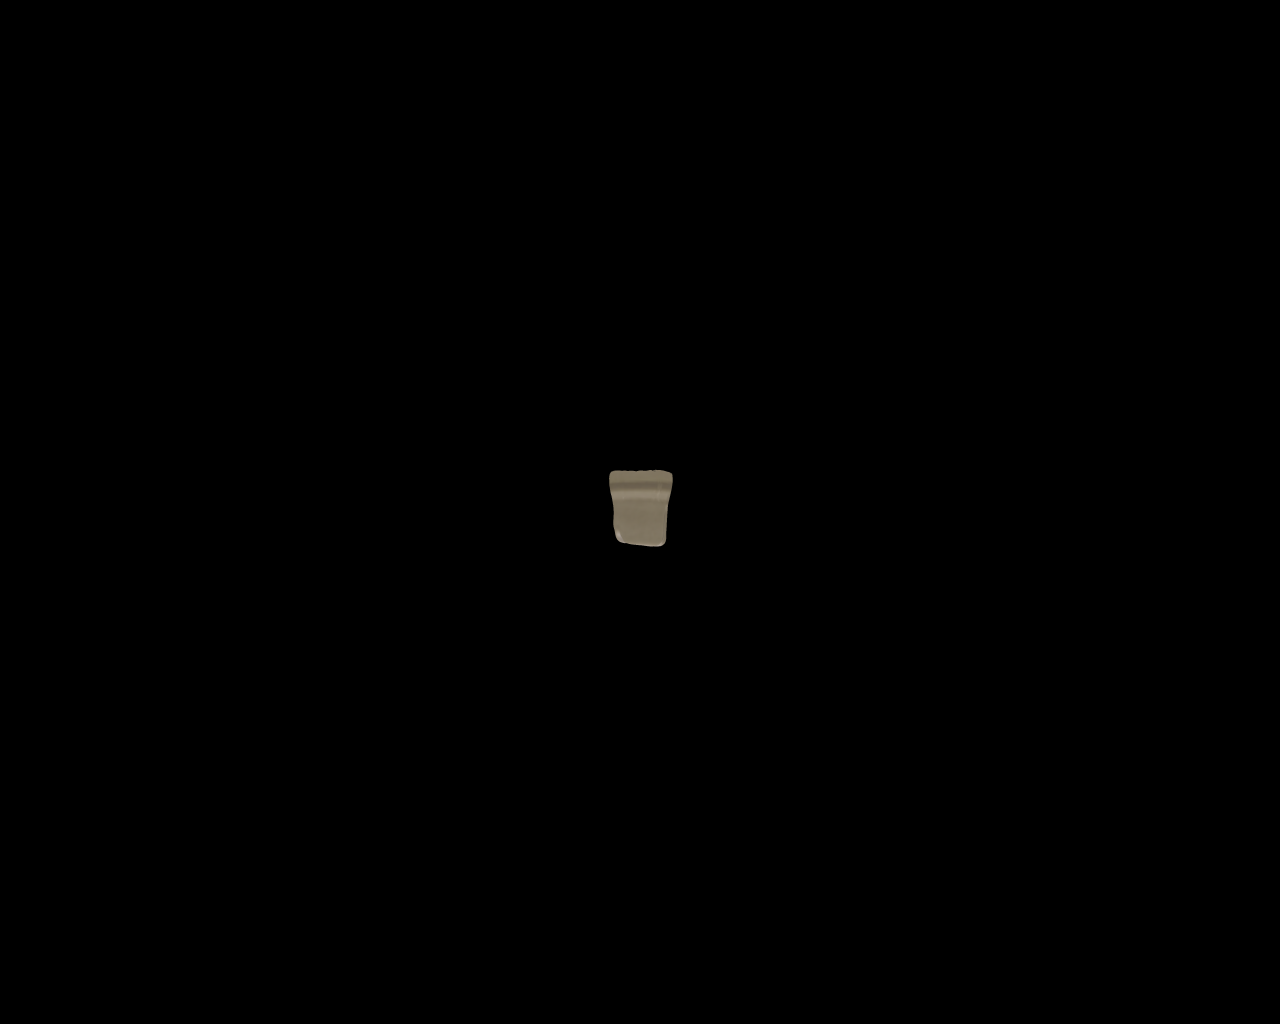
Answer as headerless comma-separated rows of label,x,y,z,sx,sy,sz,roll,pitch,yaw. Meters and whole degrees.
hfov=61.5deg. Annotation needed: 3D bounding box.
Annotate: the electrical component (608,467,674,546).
electrical component,0.001,-0.003,0.650,0.040,0.046,0.040,0,-2,0
